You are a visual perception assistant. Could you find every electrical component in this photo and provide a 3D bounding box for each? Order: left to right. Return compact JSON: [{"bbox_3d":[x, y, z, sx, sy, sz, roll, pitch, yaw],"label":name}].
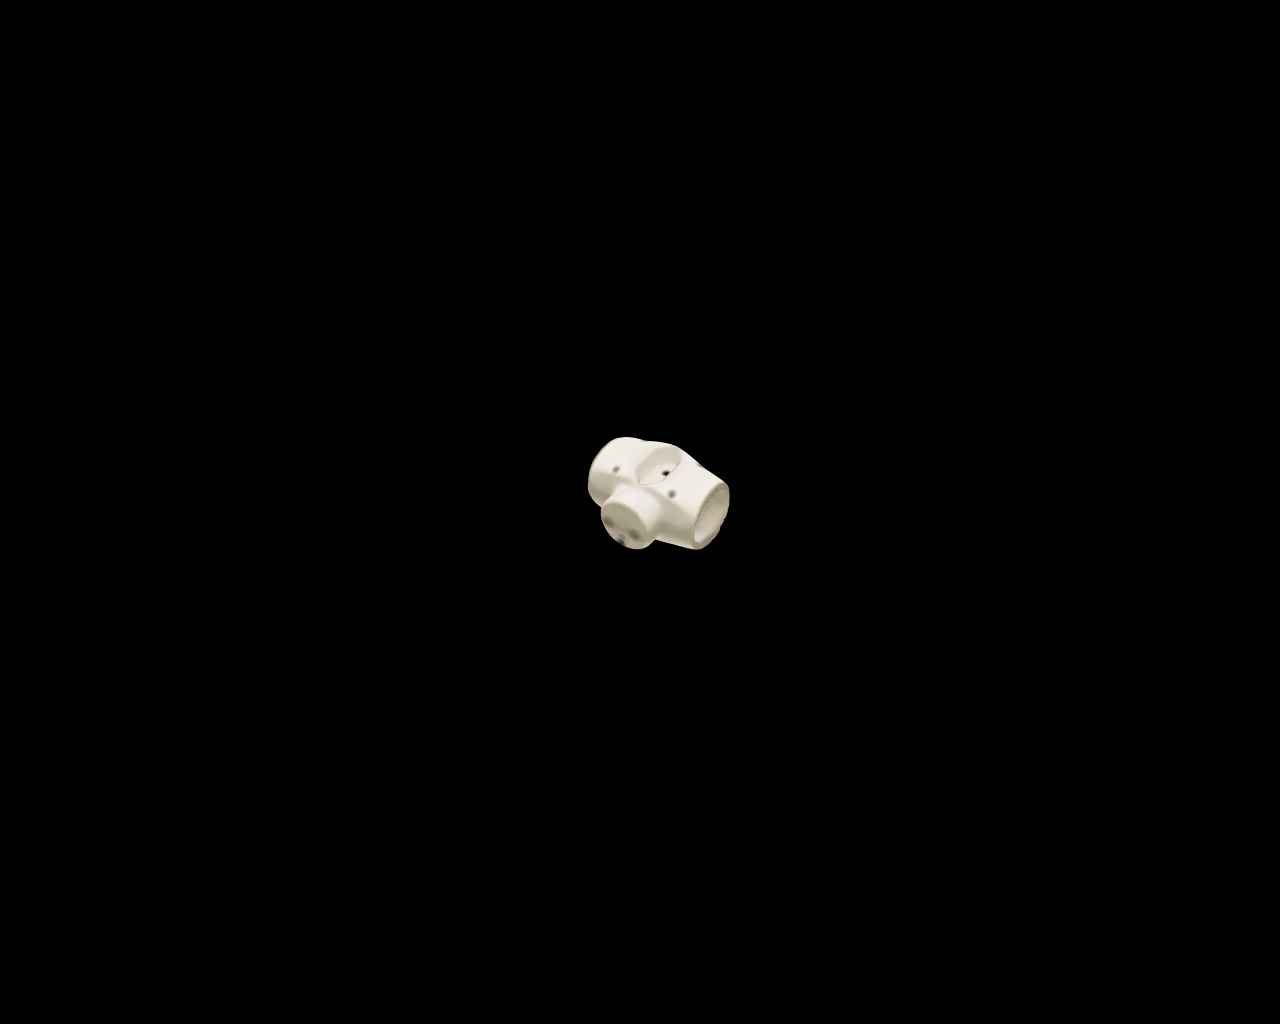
[{"bbox_3d":[0.001,-0.003,0.650,0.077,0.043,0.079,27,50,25],"label":"electrical component"}]
